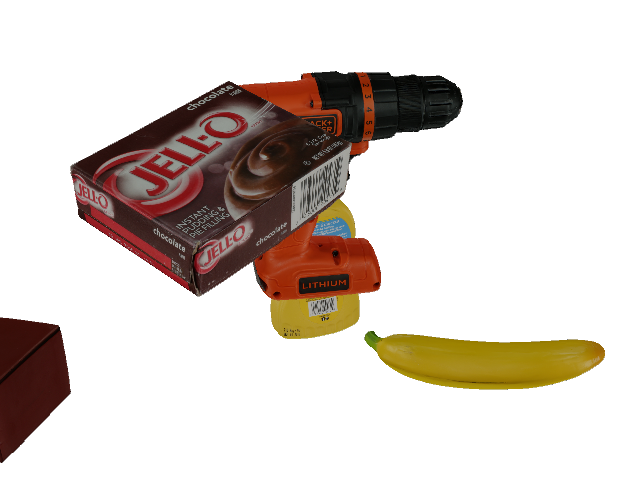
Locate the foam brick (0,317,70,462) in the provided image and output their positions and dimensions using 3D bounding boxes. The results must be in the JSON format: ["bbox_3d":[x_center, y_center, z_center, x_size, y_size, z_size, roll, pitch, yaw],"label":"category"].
[{"bbox_3d":[-0.201,0.090,0.665,0.053,0.051,0.078,7,29,21],"label":"foam brick"}]

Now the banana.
[{"bbox_3d":[0.131,0.093,0.859,0.198,0.037,0.069,5,28,7],"label":"banana"}]

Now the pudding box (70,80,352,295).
[{"bbox_3d":[-0.054,-0.030,0.539,0.090,0.039,0.113,31,46,29],"label":"pudding box"}]

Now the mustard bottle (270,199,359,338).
[{"bbox_3d":[-0.010,0.006,1.139,0.096,0.192,0.058,-10,22,-17],"label":"mustard bottle"}]

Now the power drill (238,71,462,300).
[{"bbox_3d":[0.015,-0.045,0.842,0.184,0.188,0.057,-4,34,-8],"label":"power drill"}]
